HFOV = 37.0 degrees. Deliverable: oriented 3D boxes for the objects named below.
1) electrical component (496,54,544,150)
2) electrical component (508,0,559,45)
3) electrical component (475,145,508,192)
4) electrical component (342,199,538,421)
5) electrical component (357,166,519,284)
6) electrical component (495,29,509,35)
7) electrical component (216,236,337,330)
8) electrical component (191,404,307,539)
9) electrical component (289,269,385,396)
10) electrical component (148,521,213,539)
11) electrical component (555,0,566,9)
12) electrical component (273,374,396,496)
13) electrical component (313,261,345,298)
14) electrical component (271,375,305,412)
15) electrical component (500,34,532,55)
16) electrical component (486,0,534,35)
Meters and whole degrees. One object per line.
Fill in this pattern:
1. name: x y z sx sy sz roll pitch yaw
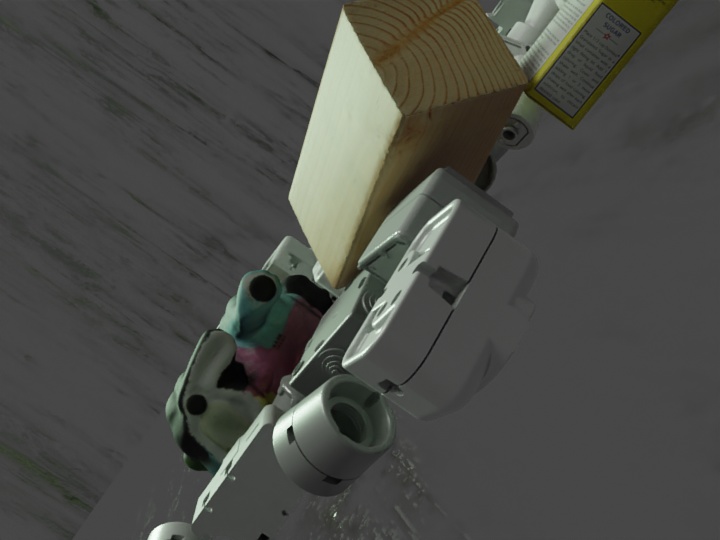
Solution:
1. electrical component: 0.115 -0.119 0.777 0.044 0.044 0.065 -46 16 51
2. electrical component: 0.150 -0.195 0.881 0.055 0.045 0.045 -55 7 3
3. electrical component: 0.086 -0.089 0.821 0.079 0.043 0.077 -46 9 -2
4. electrical component: 0.043 0.022 0.522 0.095 0.059 0.054 -58 8 -25
5. electrical component: 0.046 -0.016 0.665 0.061 0.062 0.096 -58 8 -21
6. electrical component: 0.095 -0.191 1.011 0.099 0.100 0.048 -56 -6 -4
7. electrical component: -0.077 0.050 1.056 0.150 0.089 0.061 -50 9 33
8. electrical component: -0.068 0.143 0.726 0.089 0.050 0.055 -54 7 4
9. electrical component: 0.001 0.044 0.735 0.099 0.048 0.099 -50 9 35
10. electrical component: -0.137 0.223 0.798 0.055 0.055 0.047 -51 12 26
11. electrical component: 0.169 -0.206 0.792 0.075 0.047 0.083 -48 10 43
12. electrical component: -0.013 0.091 0.599 0.047 0.055 0.055 -45 12 37
13. electrical component: 0.000 0.000 0.902 0.053 0.059 0.095 -54 7 3
14. electrical component: -0.047 0.110 0.772 0.062 0.048 0.048 -61 6 11
15. electrical component: 0.100 -0.150 0.866 0.061 0.096 0.061 -57 -21 -19
16. electrical component: 0.148 -0.219 0.927 0.081 0.064 0.042 -53 8 17
